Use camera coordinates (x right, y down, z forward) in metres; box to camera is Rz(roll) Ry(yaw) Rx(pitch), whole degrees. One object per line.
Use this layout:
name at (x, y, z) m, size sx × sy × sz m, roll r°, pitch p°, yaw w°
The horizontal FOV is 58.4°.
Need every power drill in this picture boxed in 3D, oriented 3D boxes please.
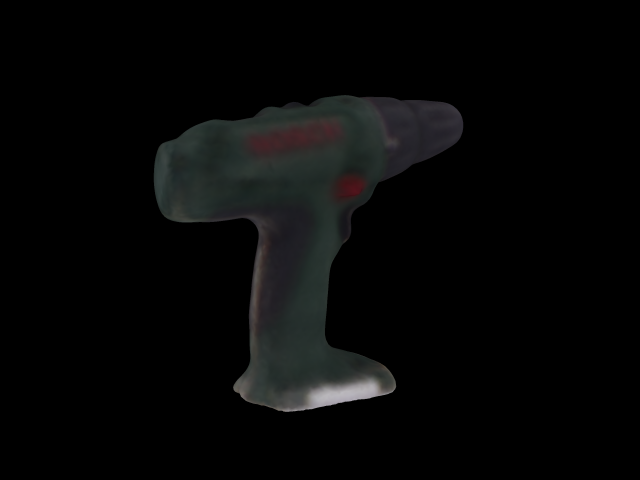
power drill at (0.004, 0.001, 0.400) m, size 0.230 × 0.208 × 0.075 m, roll -2°, pitch 4°, yaw -27°
